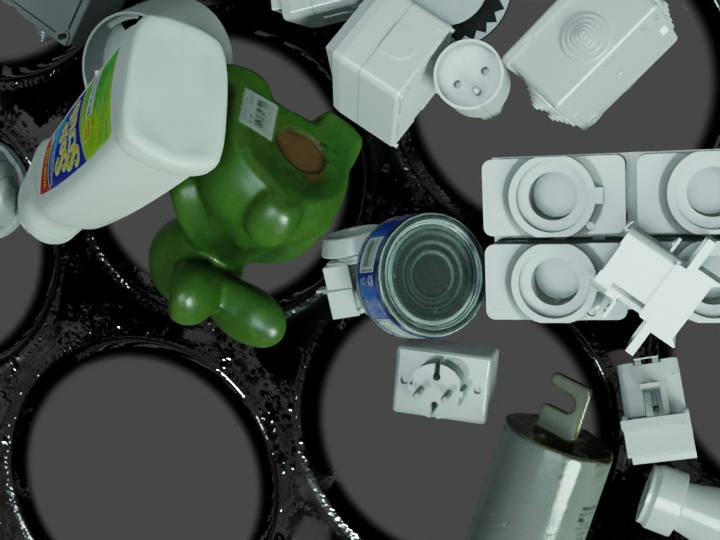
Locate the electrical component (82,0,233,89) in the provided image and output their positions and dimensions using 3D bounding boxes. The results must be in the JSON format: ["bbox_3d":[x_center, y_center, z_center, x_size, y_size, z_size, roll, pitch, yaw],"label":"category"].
[{"bbox_3d":[-0.147,-0.145,0.777,0.099,0.064,0.099,8,111,20],"label":"electrical component"}]

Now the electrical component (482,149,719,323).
[{"bbox_3d":[0.176,-0.023,0.694,0.186,0.060,0.105,-1,97,15],"label":"electrical component"}]

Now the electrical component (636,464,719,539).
[{"bbox_3d":[0.217,0.158,0.714,0.055,0.045,0.045,19,102,12],"label":"electrical component"}]

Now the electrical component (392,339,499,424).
[{"bbox_3d":[0.055,0.078,0.731,0.066,0.077,0.047,6,99,15],"label":"electrical component"}]

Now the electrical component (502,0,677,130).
[{"bbox_3d":[0.146,-0.137,0.669,0.099,0.100,0.048,-45,71,16],"label":"electrical component"}]

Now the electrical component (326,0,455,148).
[{"bbox_3d":[0.017,-0.131,0.709,0.061,0.096,0.061,35,76,9],"label":"electrical component"}]

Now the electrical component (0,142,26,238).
[{"bbox_3d":[-0.299,-0.061,0.822,0.080,0.051,0.080,2,97,15],"label":"electrical component"}]

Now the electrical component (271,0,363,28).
[{"bbox_3d":[-0.031,-0.216,0.724,0.061,0.062,0.096,-10,94,16],"label":"electrical component"}]

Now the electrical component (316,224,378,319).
[{"bbox_3d":[0.000,0.000,0.753,0.066,0.048,0.055,-9,102,16],"label":"electrical component"}]

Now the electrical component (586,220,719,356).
[{"bbox_3d":[0.175,0.007,0.643,0.064,0.042,0.081,36,104,10],"label":"electrical component"}]

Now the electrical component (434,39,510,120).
[{"bbox_3d":[0.075,-0.121,0.698,0.043,0.081,0.043,1,93,12],"label":"electrical component"}]

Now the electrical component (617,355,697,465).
[{"bbox_3d":[0.193,0.091,0.700,0.042,0.081,0.063,-9,72,16],"label":"electrical component"}]

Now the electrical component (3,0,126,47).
[{"bbox_3d":[-0.205,-0.206,0.777,0.062,0.061,0.096,36,113,8],"label":"electrical component"}]
